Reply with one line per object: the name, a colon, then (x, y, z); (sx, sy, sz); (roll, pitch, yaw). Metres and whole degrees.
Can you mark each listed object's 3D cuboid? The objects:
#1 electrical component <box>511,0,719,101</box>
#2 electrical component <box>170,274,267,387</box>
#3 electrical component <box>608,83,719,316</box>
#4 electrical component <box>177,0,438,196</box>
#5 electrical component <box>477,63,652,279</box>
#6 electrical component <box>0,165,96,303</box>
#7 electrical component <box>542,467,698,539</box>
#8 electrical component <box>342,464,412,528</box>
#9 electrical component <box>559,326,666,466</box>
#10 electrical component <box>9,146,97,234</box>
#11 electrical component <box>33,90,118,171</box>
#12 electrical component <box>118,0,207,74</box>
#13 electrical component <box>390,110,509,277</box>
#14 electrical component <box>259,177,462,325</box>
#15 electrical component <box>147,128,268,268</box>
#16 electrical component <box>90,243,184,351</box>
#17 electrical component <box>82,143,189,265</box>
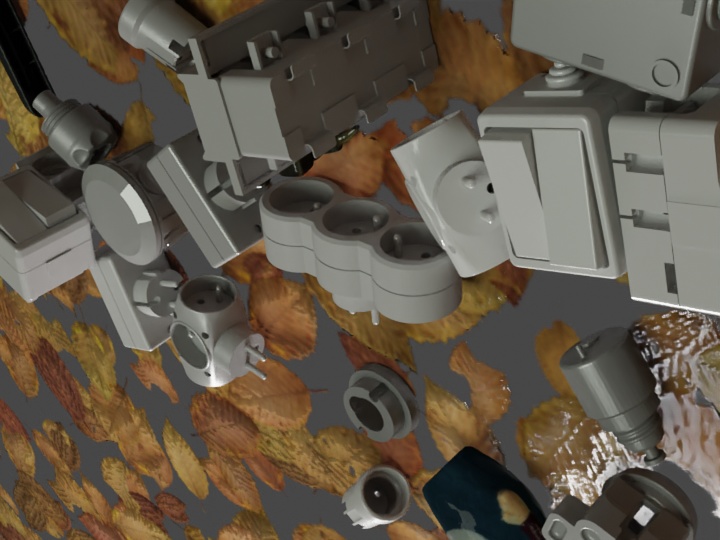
electrical component: (0.110, -0.124, 0.430); (0.100, 0.048, 0.099); (27, 135, 31)
electrical component: (-0.099, 0.054, 0.799); (0.079, 0.044, 0.077); (30, 137, 28)
electrical component: (0.148, -0.030, 0.460); (0.056, 0.050, 0.089); (11, 126, 42)
electrical component: (-0.020, -0.097, 0.530); (0.063, 0.121, 0.078); (10, 126, 40)
electrical component: (0.096, -0.049, 0.493); (0.062, 0.061, 0.096); (8, 124, 44)
electrical component: (-0.252, -0.035, 0.803); (0.096, 0.062, 0.061); (37, 143, 29)
electrical component: (0.150, 0.146, 0.593); (0.078, 0.057, 0.058); (36, 140, 22)
electrical component: (0.011, 0.165, 0.774); (0.040, 0.040, 0.046); (50, 149, 5)
electrical component: (0.136, 0.066, 0.559); (0.040, 0.040, 0.078); (-20, 103, 52)
electrical component: (-0.237, -0.062, 0.860); (0.081, 0.042, 0.063); (24, 137, 35)
electrical component: (-0.214, -0.106, 0.794); (0.062, 0.043, 0.043); (43, 142, 4)
electrical component: (-0.120, -0.148, 0.668); (0.046, 0.040, 0.040); (38, 141, 11)
electrical component: (0.054, -0.037, 0.544); (0.077, 0.044, 0.079); (60, 180, -8)
electrical component: (0.000, 0.000, 0.643); (0.138, 0.052, 0.073); (23, 134, 34)
electrical component: (-0.084, -0.055, 0.694); (0.076, 0.047, 0.083); (-25, 99, 53)
electrical component: (-0.160, 0.017, 0.834); (0.076, 0.047, 0.083); (4, 122, 45)
electrical component: (-0.159, -0.048, 0.778); (0.080, 0.051, 0.080); (28, 136, 30)
